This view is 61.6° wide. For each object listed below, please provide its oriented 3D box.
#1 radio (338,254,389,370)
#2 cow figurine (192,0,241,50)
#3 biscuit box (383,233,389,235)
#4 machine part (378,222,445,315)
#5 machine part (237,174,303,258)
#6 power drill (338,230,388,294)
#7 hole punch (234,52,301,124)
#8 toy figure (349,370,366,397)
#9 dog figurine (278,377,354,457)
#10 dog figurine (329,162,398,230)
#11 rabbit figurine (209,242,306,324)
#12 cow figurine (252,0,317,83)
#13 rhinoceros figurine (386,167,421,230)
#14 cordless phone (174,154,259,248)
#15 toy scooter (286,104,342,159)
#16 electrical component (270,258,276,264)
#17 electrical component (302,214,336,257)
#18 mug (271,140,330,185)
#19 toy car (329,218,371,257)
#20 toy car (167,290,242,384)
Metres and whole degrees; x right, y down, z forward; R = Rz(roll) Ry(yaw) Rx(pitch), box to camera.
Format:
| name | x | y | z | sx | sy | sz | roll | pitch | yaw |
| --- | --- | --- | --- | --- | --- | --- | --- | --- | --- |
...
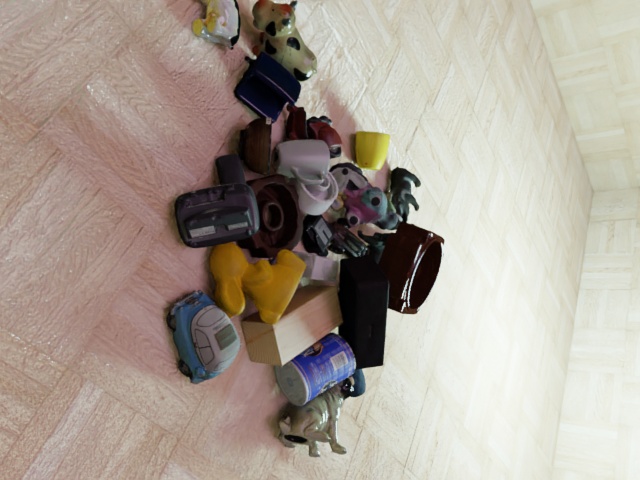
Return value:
| name | x | y | z | sx | sy | sz | roll | pitch | yaw |
| --- | --- | --- | --- | --- | --- | --- | --- | --- | --- |
| radio | 0.090 | 0.154 | 1.161 | 0.073 | 0.131 | 0.229 | -6 | 120 | -13 |
| cow figurine | -0.187 | -0.457 | 1.029 | 0.098 | 0.068 | 0.167 | 7 | 84 | -56 |
| biscuit box | 0.220 | 0.031 | 1.448 | 0.202 | 0.063 | 0.059 | 28 | 65 | -60 |
| machine part | 0.211 | 0.069 | 1.250 | 0.201 | 0.087 | 0.201 | 18 | 93 | -59 |
| machine part | -0.107 | -0.048 | 1.098 | 0.179 | 0.056 | 0.179 | 5 | 83 | -51 |
| power drill | 0.102 | 0.085 | 1.273 | 0.232 | 0.086 | 0.207 | 2 | 104 | -42 |
| hole punch | -0.096 | -0.319 | 1.093 | 0.142 | 0.092 | 0.116 | 34 | 58 | -20 |
| toy figure | 0.069 | 0.295 | 1.278 | 0.058 | 0.064 | 0.154 | -17 | 97 | -12 |
| dog figurine | -0.010 | 0.349 | 1.162 | 0.172 | 0.121 | 0.190 | 48 | 38 | -41 |
| dog figurine | 0.109 | -0.102 | 1.324 | 0.191 | 0.108 | 0.219 | 48 | 17 | 11 |
| rabbit figurine | -0.138 | 0.076 | 1.012 | 0.173 | 0.122 | 0.162 | 35 | 66 | -12 |
| cow figurine | -0.073 | -0.412 | 1.117 | 0.194 | 0.127 | 0.085 | 46 | 50 | -41 |
| rhinoceros figurine | 0.220 | -0.112 | 1.486 | 0.112 | 0.073 | 0.190 | 36 | 60 | -44 |
| cordless phone | -0.195 | -0.083 | 0.981 | 0.088 | 0.147 | 0.184 | 90 | -14 | -57 |
| toy scooter | -0.024 | -0.239 | 1.204 | 0.184 | 0.075 | 0.135 | -18 | 99 | -45 |
| electrical component | -0.104 | 0.086 | 1.114 | 0.063 | 0.021 | 0.094 | 56 | 49 | -31 |
| electrical component | -0.003 | -0.004 | 1.227 | 0.075 | 0.048 | 0.119 | -51 | 123 | -39 |
| mug | -0.041 | -0.155 | 1.099 | 0.107 | 0.080 | 0.109 | -1 | 60 | -25 |
| toy car | 0.091 | 0.023 | 1.336 | 0.202 | 0.053 | 0.089 | 44 | 58 | -41 |
| toy car | -0.191 | 0.170 | 0.940 | 0.109 | 0.103 | 0.161 | -30 | 112 | -48 |
